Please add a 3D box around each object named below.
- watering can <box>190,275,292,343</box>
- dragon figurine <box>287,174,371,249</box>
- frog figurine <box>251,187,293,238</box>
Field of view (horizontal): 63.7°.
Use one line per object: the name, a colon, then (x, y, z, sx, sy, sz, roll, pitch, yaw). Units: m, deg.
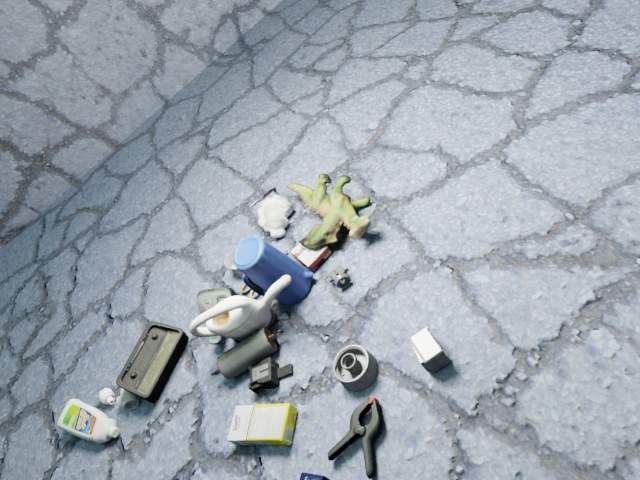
watering can: (-0.199, 0.206, 1.471, 0.346, 0.221, 0.106, -26, 63, 11)
dragon figurine: (0.005, -0.083, 1.642, 0.410, 0.120, 0.247, 6, 55, 39)
frog figurine: (-0.152, -0.083, 1.802, 0.137, 0.121, 0.161, -31, 77, -3)
